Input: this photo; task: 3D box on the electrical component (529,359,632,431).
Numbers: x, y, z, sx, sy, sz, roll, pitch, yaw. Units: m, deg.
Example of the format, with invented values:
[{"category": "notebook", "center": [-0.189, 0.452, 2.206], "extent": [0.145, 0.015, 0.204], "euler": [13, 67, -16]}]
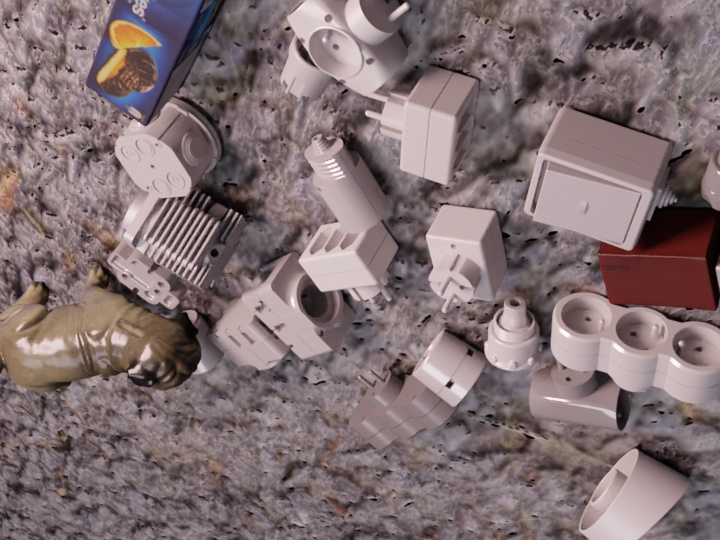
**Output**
[{"category": "electrical component", "center": [0.184, 0.098, 0.912], "extent": [0.077, 0.044, 0.079], "euler": [5, 136, 30]}]

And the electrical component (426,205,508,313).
[{"category": "electrical component", "center": [0.078, -0.001, 0.844], "extent": [0.047, 0.076, 0.065], "euler": [9, 138, 27]}]

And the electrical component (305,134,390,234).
[{"category": "electrical component", "center": [-0.014, -0.073, 0.852], "extent": [0.043, 0.043, 0.081], "euler": [-6, 130, 39]}]

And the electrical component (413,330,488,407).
[{"category": "electrical component", "center": [0.080, 0.087, 0.965], "extent": [0.047, 0.055, 0.055], "euler": [35, 144, 1]}]

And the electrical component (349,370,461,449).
[{"category": "electrical component", "center": [0.030, 0.122, 1.041], "extent": [0.074, 0.052, 0.138], "euler": [41, 143, -13]}]

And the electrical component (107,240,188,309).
[{"category": "electrical component", "center": [-0.195, -0.009, 1.042], "extent": [0.078, 0.057, 0.058], "euler": [38, 143, -9]}]

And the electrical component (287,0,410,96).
[{"category": "electrical component", "center": [0.002, -0.168, 0.730], "extent": [0.077, 0.044, 0.079], "euler": [43, 142, -16]}]

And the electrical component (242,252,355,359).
[{"category": "electrical component", "center": [-0.054, 0.033, 0.997], "extent": [0.089, 0.050, 0.056], "euler": [46, 141, -19]}]

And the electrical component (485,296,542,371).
[{"category": "electrical component", "center": [0.128, 0.050, 0.896], "extent": [0.048, 0.048, 0.062], "euler": [14, 134, 21]}]

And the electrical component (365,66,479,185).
[{"category": "electrical component", "center": [0.039, -0.109, 0.770], "extent": [0.077, 0.047, 0.065], "euler": [20, 142, 15]}]

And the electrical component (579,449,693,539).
[{"category": "electrical component", "center": [0.244, 0.211, 0.961], "extent": [0.064, 0.099, 0.099], "euler": [35, 144, 5]}]

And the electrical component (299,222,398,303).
[{"category": "electrical component", "center": [0.000, 0.000, 0.924], "extent": [0.066, 0.047, 0.076], "euler": [-8, 129, 41]}]

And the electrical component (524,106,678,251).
[{"category": "electrical component", "center": [0.166, -0.057, 0.730], "extent": [0.096, 0.061, 0.061], "euler": [21, 142, 13]}]

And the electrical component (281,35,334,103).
[{"category": "electrical component", "center": [-0.036, -0.149, 0.784], "extent": [0.040, 0.040, 0.046], "euler": [33, 149, -3]}]

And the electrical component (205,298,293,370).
[{"category": "electrical component", "center": [-0.099, 0.060, 1.053], "extent": [0.055, 0.050, 0.089], "euler": [46, 148, -20]}]

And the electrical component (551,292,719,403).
[{"category": "electrical component", "center": [0.219, 0.071, 0.850], "extent": [0.138, 0.052, 0.073], "euler": [15, 141, 20]}]

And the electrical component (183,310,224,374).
[{"category": "electrical component", "center": [-0.175, 0.076, 1.137], "extent": [0.045, 0.045, 0.055], "euler": [-3, 131, 37]}]

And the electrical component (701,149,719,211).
[{"category": "electrical component", "center": [0.242, -0.068, 0.688], "extent": [0.035, 0.035, 0.061], "euler": [19, 140, 15]}]

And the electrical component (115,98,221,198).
[{"category": "electrical component", "center": [-0.163, -0.103, 0.914], "extent": [0.080, 0.051, 0.080], "euler": [19, 142, 16]}]

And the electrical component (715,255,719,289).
[{"category": "electrical component", "center": [0.294, 0.012, 0.732], "extent": [0.083, 0.047, 0.075], "euler": [3, 135, 33]}]
